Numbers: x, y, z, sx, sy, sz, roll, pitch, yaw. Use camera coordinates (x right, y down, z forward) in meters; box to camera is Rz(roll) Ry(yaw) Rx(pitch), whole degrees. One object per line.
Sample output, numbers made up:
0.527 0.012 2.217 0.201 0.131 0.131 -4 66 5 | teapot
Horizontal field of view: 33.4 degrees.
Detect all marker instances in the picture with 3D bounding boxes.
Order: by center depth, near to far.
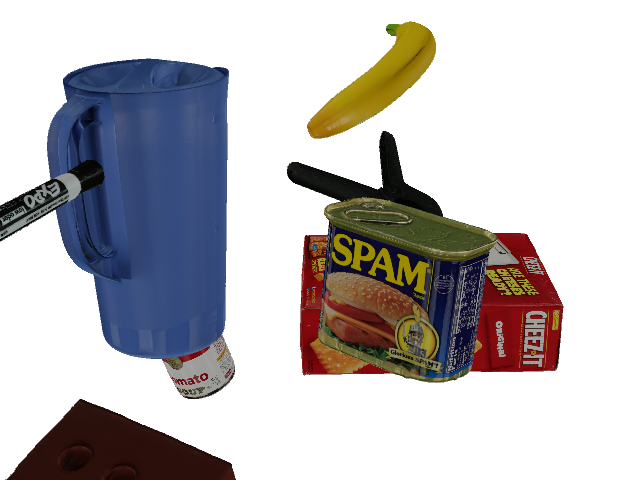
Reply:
-0.172 -0.023 0.651 0.020 0.020 0.121 0 23 28 | marker

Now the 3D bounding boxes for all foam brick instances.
-0.077 0.110 0.426 0.078 0.051 0.052 17 44 23 | foam brick

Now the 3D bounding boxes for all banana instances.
0.057 -0.147 0.943 0.070 0.037 0.197 -17 25 39 | banana

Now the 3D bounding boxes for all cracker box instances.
0.090 0.054 0.944 0.213 0.072 0.164 0 22 0 | cracker box

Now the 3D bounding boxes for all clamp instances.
0.069 -0.047 1.266 0.164 0.036 0.210 -16 52 -29 | clamp

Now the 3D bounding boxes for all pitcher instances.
-0.145 -0.025 0.895 0.149 0.243 0.145 -5 21 -12 | pitcher

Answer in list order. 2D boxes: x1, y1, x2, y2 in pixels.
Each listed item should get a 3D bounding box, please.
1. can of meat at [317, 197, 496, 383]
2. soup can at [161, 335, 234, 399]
0.047 0.029 0.633 0.102 0.084 0.057 19 23 36 | can of meat
-0.137 0.105 1.105 0.068 0.102 0.068 -16 29 9 | soup can
